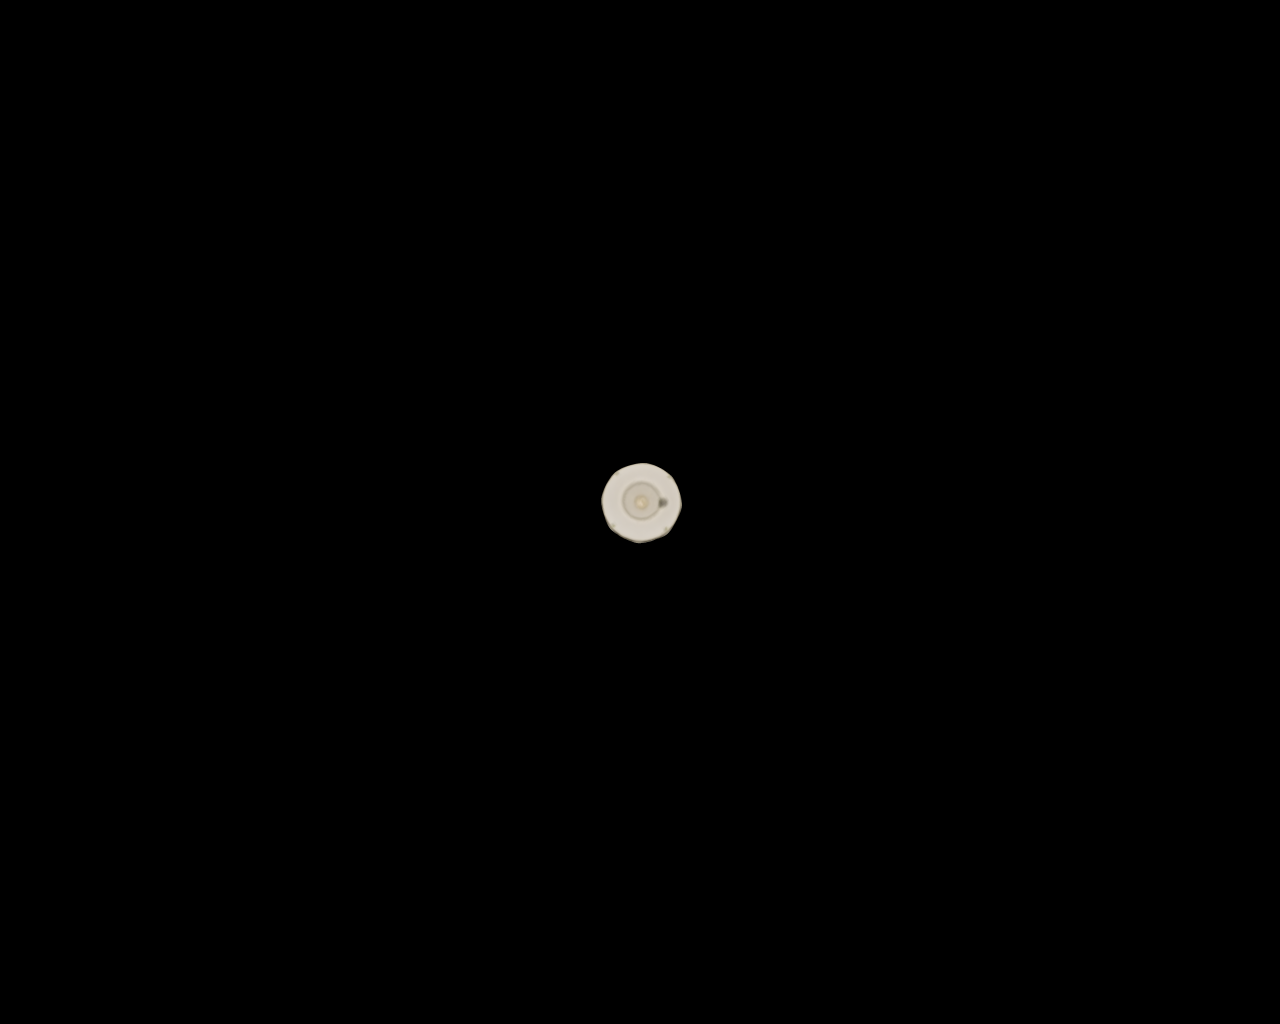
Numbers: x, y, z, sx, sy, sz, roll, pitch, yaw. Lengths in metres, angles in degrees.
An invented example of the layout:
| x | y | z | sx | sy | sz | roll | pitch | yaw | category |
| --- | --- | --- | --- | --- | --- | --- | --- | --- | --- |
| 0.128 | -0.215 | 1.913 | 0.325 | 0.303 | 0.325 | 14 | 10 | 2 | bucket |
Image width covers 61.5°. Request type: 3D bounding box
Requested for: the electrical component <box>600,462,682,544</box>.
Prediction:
| x | y | z | sx | sy | sz | roll | pitch | yaw | category |
| --- | --- | --- | --- | --- | --- | --- | --- | --- | --- |
| 0.001 | -0.003 | 0.650 | 0.048 | 0.048 | 0.062 | 0 | -8 | 0 | electrical component |
